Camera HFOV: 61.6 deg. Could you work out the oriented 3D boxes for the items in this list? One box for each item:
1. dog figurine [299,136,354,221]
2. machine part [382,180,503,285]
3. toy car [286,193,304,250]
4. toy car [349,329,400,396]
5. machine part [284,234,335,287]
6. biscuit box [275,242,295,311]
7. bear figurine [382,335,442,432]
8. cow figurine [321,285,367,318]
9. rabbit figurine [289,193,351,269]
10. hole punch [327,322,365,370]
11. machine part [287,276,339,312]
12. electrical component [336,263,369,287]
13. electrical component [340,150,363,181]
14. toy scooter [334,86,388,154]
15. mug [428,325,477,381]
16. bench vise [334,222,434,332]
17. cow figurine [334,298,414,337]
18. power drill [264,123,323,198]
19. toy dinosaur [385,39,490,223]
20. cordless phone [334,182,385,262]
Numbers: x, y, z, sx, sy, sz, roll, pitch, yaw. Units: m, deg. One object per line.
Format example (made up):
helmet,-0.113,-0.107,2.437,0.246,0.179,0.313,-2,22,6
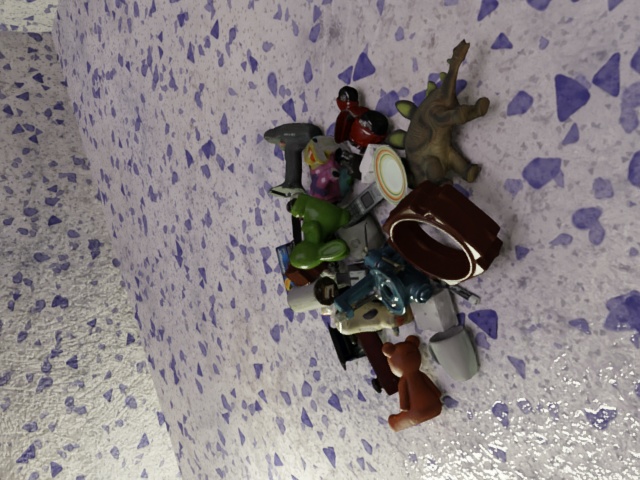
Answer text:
dog figurine,0.005,-0.139,1.397,0.192,0.108,0.219,59,142,21
machine part,0.237,-0.007,1.064,0.201,0.087,0.201,41,156,-2
toy car,-0.053,-0.037,1.541,0.074,0.056,0.201,11,107,57
toy car,0.147,0.294,1.368,0.089,0.053,0.202,-29,75,6
machine part,-0.019,0.046,1.429,0.056,0.179,0.179,43,143,-12
biscuit box,-0.072,0.107,1.603,0.063,0.059,0.202,-17,86,53
bear figurine,0.204,0.336,1.273,0.196,0.120,0.132,64,145,19
cow figurine,0.059,0.162,1.446,0.167,0.068,0.098,-6,90,49
rabbit figurine,-0.003,-0.004,1.289,0.159,0.121,0.170,22,88,13
hole punch,0.077,0.275,1.457,0.115,0.092,0.142,107,140,-78
machine part,-0.022,0.147,1.437,0.243,0.079,0.079,-27,79,60
electrical component,0.098,0.095,1.353,0.119,0.048,0.074,-13,85,47
electrical component,0.092,-0.180,1.306,0.021,0.094,0.063,-40,31,52
toy scooter,0.085,-0.266,1.281,0.184,0.075,0.135,54,136,32
mug,0.288,0.253,1.174,0.109,0.081,0.107,-27,88,47
bench vise,0.120,0.097,1.187,0.224,0.241,0.128,43,156,38
cow figurine,0.130,0.183,1.296,0.195,0.127,0.085,-8,99,11
power drill,-0.089,-0.223,1.486,0.232,0.086,0.207,-3,72,47
toy dinosaur,0.227,-0.174,1.112,0.199,0.105,0.470,44,136,45
cordless phone,0.119,-0.044,1.300,0.184,0.089,0.146,-44,66,44
